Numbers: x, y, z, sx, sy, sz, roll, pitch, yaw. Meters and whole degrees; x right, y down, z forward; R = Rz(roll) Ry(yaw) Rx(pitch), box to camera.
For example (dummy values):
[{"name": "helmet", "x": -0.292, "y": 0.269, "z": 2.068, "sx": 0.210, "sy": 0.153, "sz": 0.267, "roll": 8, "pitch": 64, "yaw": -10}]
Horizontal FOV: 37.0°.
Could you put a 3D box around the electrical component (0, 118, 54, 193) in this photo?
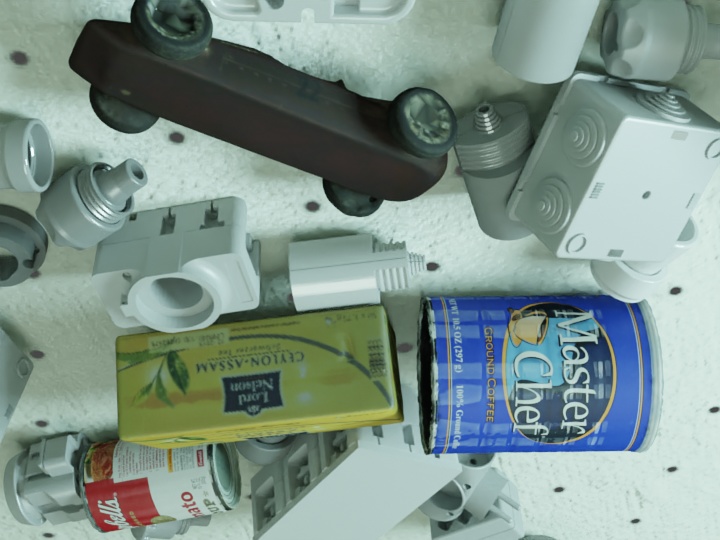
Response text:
[{"name": "electrical component", "x": -0.196, "y": -0.062, "z": 0.585, "sx": 0.046, "sy": 0.040, "sz": 0.040, "roll": -1, "pitch": 137, "yaw": 6}]

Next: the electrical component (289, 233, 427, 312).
[{"name": "electrical component", "x": 0.000, "y": 0.000, "z": 0.657, "sx": 0.081, "sy": 0.043, "sz": 0.043, "roll": -7, "pitch": 137, "yaw": 4}]

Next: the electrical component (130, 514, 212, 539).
[{"name": "electrical component", "x": -0.150, "y": 0.193, "z": 0.857, "sx": 0.062, "sy": 0.048, "sz": 0.048, "roll": 12, "pitch": 136, "yaw": -25}]

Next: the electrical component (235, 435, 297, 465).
[{"name": "electrical component", "x": -0.064, "y": 0.107, "z": 0.767, "sx": 0.045, "sy": 0.045, "sz": 0.055, "roll": 11, "pitch": 136, "yaw": -14}]

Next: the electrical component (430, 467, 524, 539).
[{"name": "electrical component", "x": 0.103, "y": 0.208, "z": 0.882, "sx": 0.066, "sy": 0.047, "sz": 0.076, "roll": -25, "pitch": 133, "yaw": 22}]

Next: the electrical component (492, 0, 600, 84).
[{"name": "electrical component", "x": 0.094, "y": -0.135, "z": 0.516, "sx": 0.043, "sy": 0.043, "sz": 0.081, "roll": 5, "pitch": 136, "yaw": -8}]

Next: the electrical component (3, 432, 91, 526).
[{"name": "electrical component", "x": -0.229, "y": 0.159, "z": 0.806, "sx": 0.057, "sy": 0.058, "sz": 0.078, "roll": -14, "pitch": 136, "yaw": 8}]

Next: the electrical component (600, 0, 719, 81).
[{"name": "electrical component", "x": 0.155, "y": -0.116, "z": 0.540, "sx": 0.062, "sy": 0.043, "sz": 0.043, "roll": 3, "pitch": 137, "yaw": -7}]

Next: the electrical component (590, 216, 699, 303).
[{"name": "electrical component", "x": 0.171, "y": -0.013, "z": 0.650, "sx": 0.045, "sy": 0.045, "sz": 0.055, "roll": 13, "pitch": 135, "yaw": -17}]

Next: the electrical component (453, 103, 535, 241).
[{"name": "electrical component", "x": 0.078, "y": -0.059, "z": 0.597, "sx": 0.043, "sy": 0.043, "sz": 0.081, "roll": -13, "pitch": 136, "yaw": 11}]

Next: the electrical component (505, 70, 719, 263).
[{"name": "electrical component", "x": 0.139, "y": -0.051, "z": 0.572, "sx": 0.100, "sy": 0.048, "sz": 0.099, "roll": 2, "pitch": 124, "yaw": -32}]

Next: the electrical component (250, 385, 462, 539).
[{"name": "electrical component", "x": -0.008, "y": 0.150, "z": 0.799, "sx": 0.089, "sy": 0.061, "sz": 0.150, "roll": 18, "pitch": 134, "yaw": -28}]

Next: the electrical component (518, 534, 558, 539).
[{"name": "electrical component", "x": 0.152, "y": 0.280, "z": 0.922, "sx": 0.108, "sy": 0.108, "sz": 0.060, "roll": -30, "pitch": 124, "yaw": 27}]

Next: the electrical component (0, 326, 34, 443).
[{"name": "electrical component", "x": -0.261, "y": 0.071, "z": 0.681, "sx": 0.048, "sy": 0.099, "sz": 0.099, "roll": -5, "pitch": 139, "yaw": 21}]

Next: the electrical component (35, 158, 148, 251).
[{"name": "electrical component", "x": -0.148, "y": -0.041, "z": 0.606, "sx": 0.062, "sy": 0.043, "sz": 0.043, "roll": -29, "pitch": 131, "yaw": 23}]

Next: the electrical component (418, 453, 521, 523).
[{"name": "electrical component", "x": 0.086, "y": 0.164, "z": 0.822, "sx": 0.079, "sy": 0.044, "sz": 0.077, "roll": 34, "pitch": 136, "yaw": 13}]

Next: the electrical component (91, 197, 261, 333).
[{"name": "electrical component", "x": -0.108, "y": -0.001, "z": 0.641, "sx": 0.089, "sy": 0.055, "sz": 0.050, "roll": -9, "pitch": 137, "yaw": 6}]

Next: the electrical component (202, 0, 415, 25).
[{"name": "electrical component", "x": -0.023, "y": -0.150, "z": 0.483, "sx": 0.095, "sy": 0.059, "sz": 0.053, "roll": 1, "pitch": 137, "yaw": -4}]
